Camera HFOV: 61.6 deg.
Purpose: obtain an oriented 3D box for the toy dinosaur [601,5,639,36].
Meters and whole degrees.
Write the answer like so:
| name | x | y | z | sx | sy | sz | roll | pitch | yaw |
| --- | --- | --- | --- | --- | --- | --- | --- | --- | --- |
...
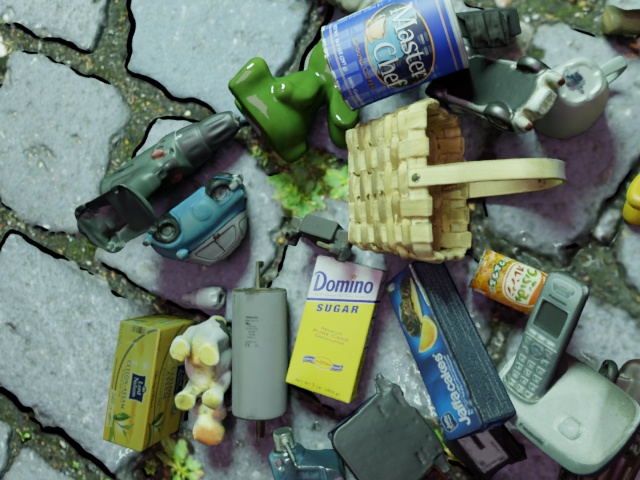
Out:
| name | x | y | z | sx | sy | sz | roll | pitch | yaw |
| --- | --- | --- | --- | --- | --- | --- | --- | --- | --- |
| toy dinosaur | 0.443 | -0.193 | 0.538 | 0.199 | 0.105 | 0.471 | -19 | 64 | 9 |

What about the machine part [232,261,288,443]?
| name | x | y | z | sx | sy | sz | roll | pitch | yaw |
| --- | --- | --- | --- | --- | --- | --- | --- | --- | --- |
| machine part | -0.082 | 0.150 | 0.728 | 0.079 | 0.079 | 0.243 | 0 | 89 | 16 |

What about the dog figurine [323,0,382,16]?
| name | x | y | z | sx | sy | sz | roll | pitch | yaw |
| --- | --- | --- | --- | --- | --- | --- | --- | --- | --- |
| dog figurine | 0.039 | -0.314 | 0.701 | 0.173 | 0.121 | 0.190 | 2 | 105 | 41 |

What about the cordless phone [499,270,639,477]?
| name | x | y | z | sx | sy | sz | roll | pitch | yaw |
| --- | --- | --- | --- | --- | --- | --- | --- | --- | --- |
| cordless phone | 0.275 | 0.136 | 0.572 | 0.147 | 0.089 | 0.184 | 40 | 126 | 52 |

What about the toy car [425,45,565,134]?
| name | x | y | z | sx | sy | sz | roll | pitch | yaw |
| --- | --- | --- | --- | --- | --- | --- | --- | --- | --- |
| toy car | 0.192 | -0.175 | 0.618 | 0.073 | 0.056 | 0.202 | -56 | 34 | 9 |

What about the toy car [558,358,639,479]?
| name | x | y | z | sx | sy | sz | roll | pitch | yaw |
| --- | --- | --- | --- | --- | --- | --- | --- | --- | --- |
| toy car | 0.345 | 0.235 | 0.618 | 0.089 | 0.053 | 0.202 | 21 | 93 | 13 |

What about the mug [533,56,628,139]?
| name | x | y | z | sx | sy | sz | roll | pitch | yaw |
| --- | --- | --- | --- | --- | --- | --- | --- | --- | --- |
| mug | 0.298 | -0.170 | 0.613 | 0.110 | 0.107 | 0.081 | -26 | 83 | 16 |

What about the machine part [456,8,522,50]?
| name | x | y | z | sx | sy | sz | roll | pitch | yaw |
| --- | --- | --- | --- | --- | --- | --- | --- | --- | --- |
| machine part | 0.197 | -0.253 | 0.633 | 0.084 | 0.139 | 0.039 | 10 | 118 | 14 |

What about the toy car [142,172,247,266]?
| name | x | y | z | sx | sy | sz | roll | pitch | yaw |
| --- | --- | --- | --- | --- | --- | --- | --- | --- | --- |
| toy car | -0.158 | -0.020 | 0.752 | 0.162 | 0.109 | 0.102 | -35 | 105 | 1 |

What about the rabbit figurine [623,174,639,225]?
| name | x | y | z | sx | sy | sz | roll | pitch | yaw |
| --- | --- | --- | --- | --- | --- | --- | --- | --- | --- |
| rabbit figurine | 0.423 | -0.050 | 0.587 | 0.162 | 0.121 | 0.173 | -12 | 71 | 25 |

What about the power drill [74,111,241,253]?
| name | x | y | z | sx | sy | sz | roll | pitch | yaw |
| --- | --- | --- | --- | --- | --- | --- | --- | --- | --- |
| power drill | -0.221 | -0.084 | 0.720 | 0.232 | 0.207 | 0.085 | -24 | 122 | 22 |

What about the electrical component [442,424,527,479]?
| name | x | y | z | sx | sy | sz | roll | pitch | yaw |
| --- | --- | --- | --- | --- | --- | --- | --- | --- | --- |
| electrical component | 0.188 | 0.235 | 0.664 | 0.075 | 0.047 | 0.119 | -44 | 77 | 10 |

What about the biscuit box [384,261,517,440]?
| name | x | y | z | sx | sy | sz | roll | pitch | yaw |
| --- | --- | --- | --- | --- | --- | --- | --- | --- | --- |
| biscuit box | 0.148 | 0.125 | 0.633 | 0.059 | 0.063 | 0.203 | -48 | 53 | 44 |

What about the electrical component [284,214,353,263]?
| name | x | y | z | sx | sy | sz | roll | pitch | yaw |
| --- | --- | --- | --- | --- | --- | --- | --- | --- | --- |
| electrical component | 0.000 | -0.001 | 0.700 | 0.102 | 0.078 | 0.045 | 19 | 75 | 25 |

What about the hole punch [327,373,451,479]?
| name | x | y | z | sx | sy | sz | roll | pitch | yaw |
| --- | --- | --- | --- | --- | --- | --- | --- | --- | --- |
| hole punch | 0.080 | 0.259 | 0.685 | 0.116 | 0.092 | 0.142 | -34 | 75 | -17 |

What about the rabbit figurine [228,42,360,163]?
| name | x | y | z | sx | sy | sz | roll | pitch | yaw |
| --- | --- | --- | --- | --- | --- | --- | --- | --- | --- |
| rabbit figurine | -0.012 | -0.194 | 0.702 | 0.170 | 0.121 | 0.159 | -41 | 82 | -4 |

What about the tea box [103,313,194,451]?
| name | x | y | z | sx | sy | sz | roll | pitch | yaw |
| --- | --- | --- | --- | --- | --- | --- | --- | --- | --- |
| tea box | -0.241 | 0.196 | 0.764 | 0.068 | 0.098 | 0.169 | 8 | 93 | 17 |

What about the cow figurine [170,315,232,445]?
| name | x | y | z | sx | sy | sz | roll | pitch | yaw |
| --- | --- | --- | --- | --- | --- | --- | --- | --- | --- |
| cow figurine | -0.154 | 0.195 | 0.750 | 0.068 | 0.098 | 0.167 | 2 | 108 | 10 |

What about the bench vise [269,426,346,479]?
| name | x | y | z | sx | sy | sz | roll | pitch | yaw |
| --- | --- | --- | --- | --- | --- | --- | --- | --- | --- |
| bench vise | -0.077 | 0.362 | 0.690 | 0.241 | 0.129 | 0.223 | -14 | 104 | -3 |
